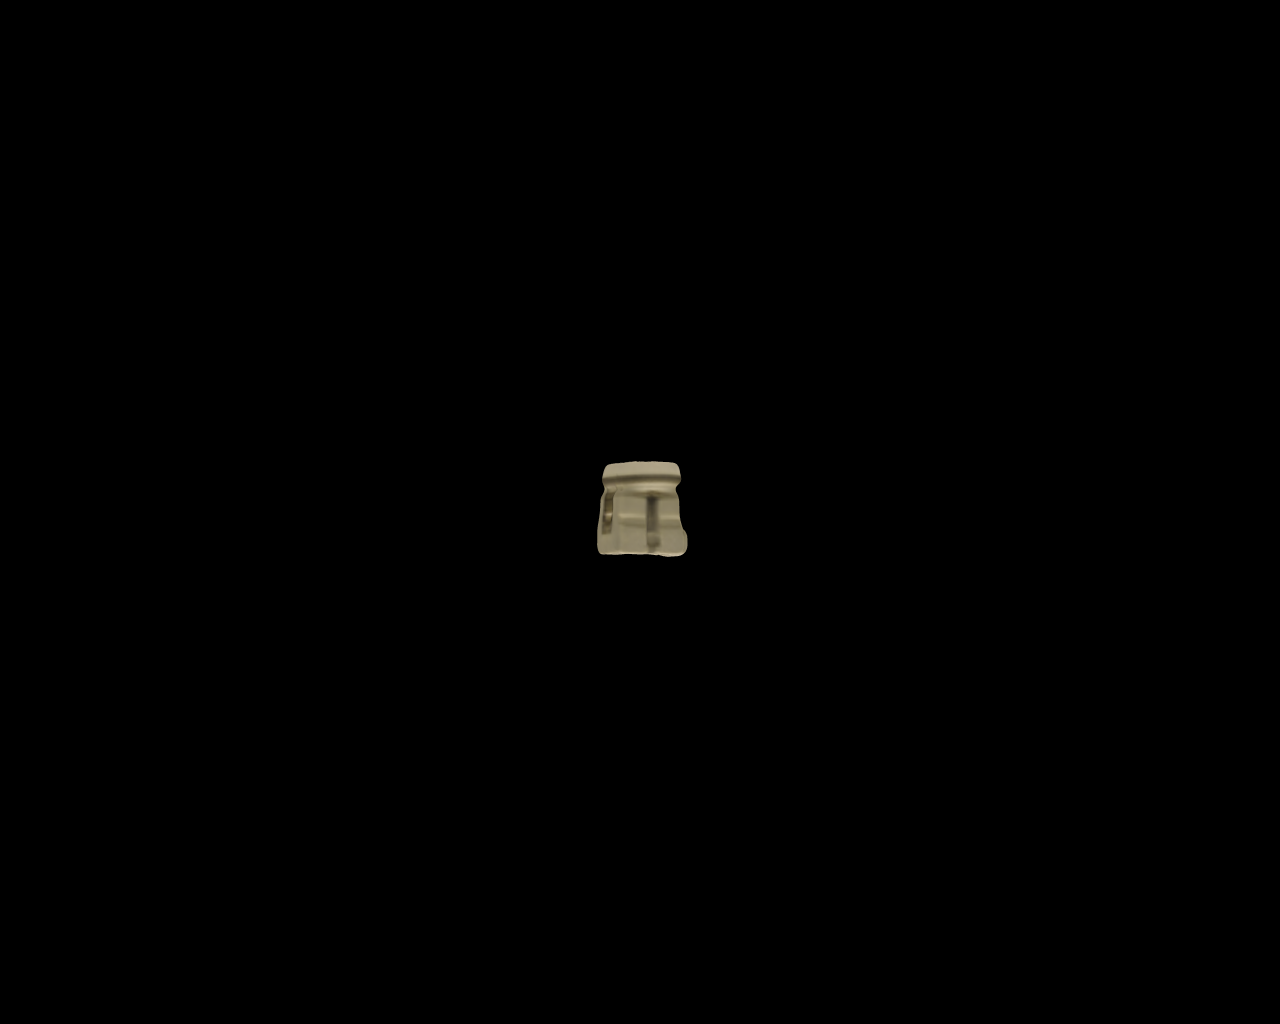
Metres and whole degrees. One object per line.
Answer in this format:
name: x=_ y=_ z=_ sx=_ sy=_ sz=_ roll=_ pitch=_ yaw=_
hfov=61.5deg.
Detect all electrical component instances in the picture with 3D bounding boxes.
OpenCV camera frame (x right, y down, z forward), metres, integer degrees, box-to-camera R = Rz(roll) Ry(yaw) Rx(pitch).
electrical component: x=0.001 y=-0.003 z=0.650 sx=0.066 sy=0.055 sz=0.048 roll=2 pitch=-4 yaw=-27
